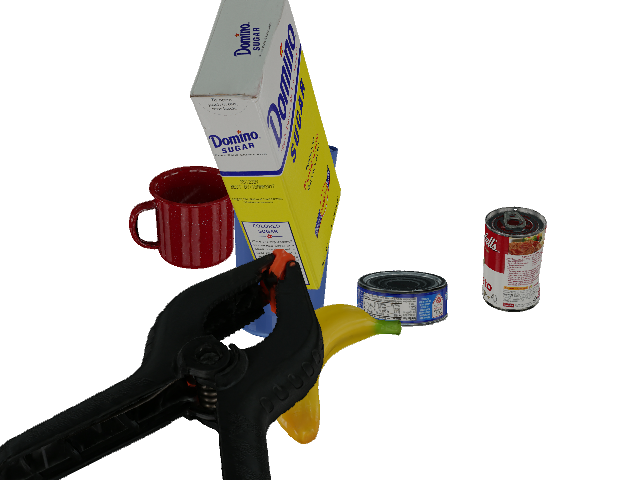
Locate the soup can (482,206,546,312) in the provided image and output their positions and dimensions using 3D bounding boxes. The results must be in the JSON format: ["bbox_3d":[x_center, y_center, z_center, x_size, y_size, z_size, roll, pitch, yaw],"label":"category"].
[{"bbox_3d":[0.220,0.022,1.215,0.068,0.102,0.068,-2,29,1],"label":"soup can"}]

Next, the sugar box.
[{"bbox_3d":[-0.028,-0.058,0.665,0.048,0.093,0.176,2,-38,13],"label":"sugar box"}]

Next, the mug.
[{"bbox_3d":[-0.144,-0.021,1.129,0.117,0.081,0.093,-11,32,-21],"label":"mug"}]

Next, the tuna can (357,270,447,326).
[{"bbox_3d":[0.076,0.053,0.998,0.086,0.034,0.086,0,11,0],"label":"tuna can"}]

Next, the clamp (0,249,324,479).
[{"bbox_3d":[-0.040,0.068,0.451,0.120,0.039,0.171,26,48,19],"label":"clamp"}]

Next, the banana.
[{"bbox_3d":[0.000,0.089,0.803,0.070,0.037,0.197,8,23,21],"label":"banana"}]

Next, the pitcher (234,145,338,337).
[{"bbox_3d":[-0.048,-0.002,1.338,0.145,0.243,0.148,10,14,38],"label":"pitcher"}]
